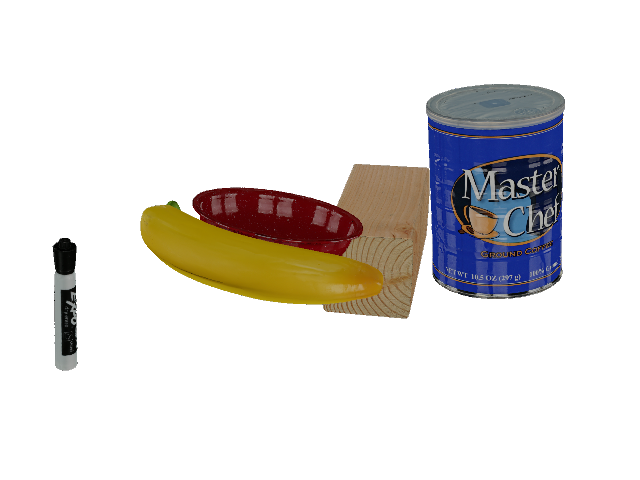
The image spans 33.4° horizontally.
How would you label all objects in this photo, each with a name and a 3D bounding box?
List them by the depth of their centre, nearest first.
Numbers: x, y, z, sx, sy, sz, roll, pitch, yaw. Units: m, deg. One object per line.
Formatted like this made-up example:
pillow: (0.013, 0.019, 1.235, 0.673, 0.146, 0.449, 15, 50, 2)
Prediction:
banana: (-0.055, 0.006, 0.692, 0.198, 0.037, 0.069, 21, 38, 35)
coffee can: (0.135, -0.040, 0.821, 0.103, 0.140, 0.103, -4, 22, 1)
marker: (-0.212, 0.053, 0.888, 0.020, 0.121, 0.020, 5, 27, -3)
bowl: (-0.044, -0.001, 1.001, 0.162, 0.055, 0.162, 9, 17, -3)
wood block: (0.064, -0.005, 1.154, 0.091, 0.090, 0.206, 4, 25, 9)
